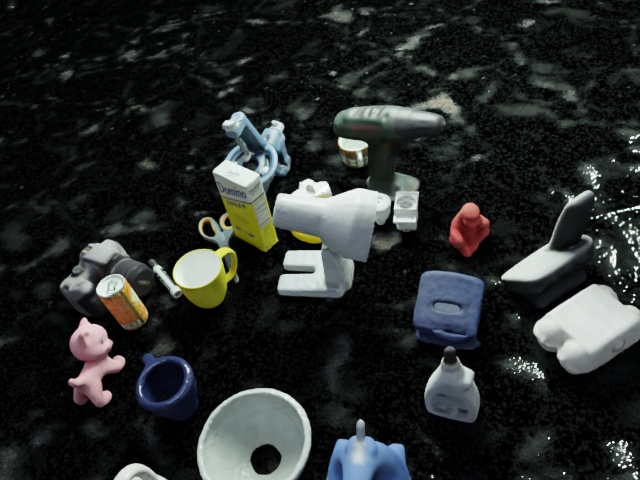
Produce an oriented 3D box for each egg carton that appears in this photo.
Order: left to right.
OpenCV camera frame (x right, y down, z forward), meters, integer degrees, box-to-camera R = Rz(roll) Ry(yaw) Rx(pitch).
[{"bbox_3d":[0.409,0.136,0.870,0.150,0.069,0.107,-30,49,-13],"label":"egg carton"}]

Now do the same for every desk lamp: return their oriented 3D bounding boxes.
[{"bbox_3d":[0.009,0.004,0.984,0.203,0.214,0.118,-1,49,13],"label":"desk lamp"}]

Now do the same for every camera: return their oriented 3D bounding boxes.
[{"bbox_3d":[-0.401,0.071,1.097,0.136,0.101,0.143,15,54,25],"label":"camera"}]

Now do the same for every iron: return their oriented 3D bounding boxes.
[{"bbox_3d":[0.047,0.360,0.705,0.118,0.142,0.258,-1,49,13],"label":"iron"}]

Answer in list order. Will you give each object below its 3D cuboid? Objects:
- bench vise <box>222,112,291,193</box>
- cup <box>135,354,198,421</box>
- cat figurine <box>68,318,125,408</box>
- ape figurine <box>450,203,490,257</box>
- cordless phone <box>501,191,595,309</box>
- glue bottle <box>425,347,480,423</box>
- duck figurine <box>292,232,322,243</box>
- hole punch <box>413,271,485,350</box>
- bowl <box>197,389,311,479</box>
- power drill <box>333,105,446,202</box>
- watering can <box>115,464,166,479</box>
[{"bbox_3d":[-0.145,-0.194,1.194,0.121,0.220,0.207,-4,48,10],"label":"bench vise"},{"bbox_3d":[-0.240,0.239,0.913,0.092,0.095,0.117,-37,51,-19],"label":"cup"},{"bbox_3d":[-0.390,0.200,0.967,0.067,0.118,0.128,-3,48,11],"label":"cat figurine"},{"bbox_3d":[0.269,-0.028,1.035,0.078,0.092,0.076,-14,47,1],"label":"ape figurine"},{"bbox_3d":[0.370,0.008,0.915,0.148,0.185,0.094,-33,50,-16],"label":"cordless phone"},{"bbox_3d":[0.183,0.197,0.797,0.078,0.173,0.037,10,52,21],"label":"glue bottle"},{"bbox_3d":[-0.015,-0.046,1.122,0.104,0.086,0.077,4,50,17],"label":"duck figurine"},{"bbox_3d":[0.209,0.113,0.923,0.108,0.091,0.101,7,51,19],"label":"hole punch"},{"bbox_3d":[-0.088,0.307,0.830,0.167,0.075,0.167,-7,48,8],"label":"bowl"},{"bbox_3d":[0.140,-0.175,1.118,0.228,0.209,0.076,17,55,26],"label":"power drill"},{"bbox_3d":[-0.234,0.357,0.737,0.172,0.194,0.101,-10,47,5],"label":"watering can"}]
